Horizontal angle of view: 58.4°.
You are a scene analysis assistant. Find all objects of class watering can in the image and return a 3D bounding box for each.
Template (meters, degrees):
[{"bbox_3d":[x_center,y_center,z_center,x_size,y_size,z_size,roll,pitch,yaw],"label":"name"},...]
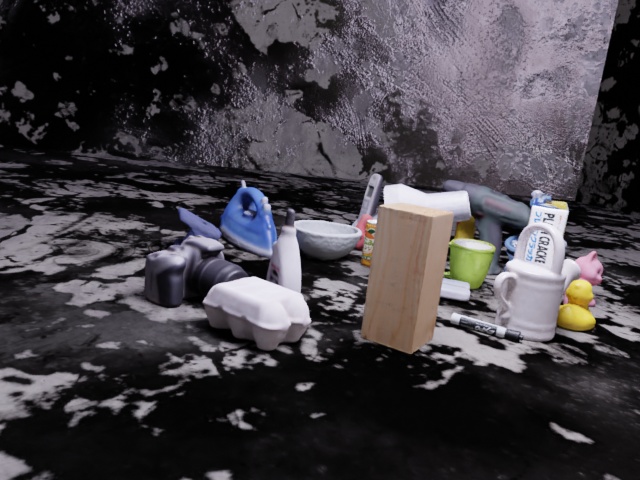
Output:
[{"bbox_3d":[0.373,0.065,0.987,0.100,0.194,0.173,17,16,40],"label":"watering can"}]

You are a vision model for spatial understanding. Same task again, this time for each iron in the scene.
[{"bbox_3d":[-0.155,-0.057,1.372,0.119,0.141,0.257,1,14,-28],"label":"iron"}]

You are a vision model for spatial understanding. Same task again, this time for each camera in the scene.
[{"bbox_3d":[-0.192,0.053,0.936,0.136,0.101,0.144,17,15,38],"label":"camera"}]

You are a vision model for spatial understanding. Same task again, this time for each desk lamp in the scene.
[{"bbox_3d":[0.218,-0.002,1.163,0.203,0.213,0.118,9,12,11],"label":"desk lamp"}]

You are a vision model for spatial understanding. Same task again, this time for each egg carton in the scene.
[{"bbox_3d":[-0.091,0.104,0.835,0.149,0.069,0.107,15,15,34],"label":"egg carton"}]

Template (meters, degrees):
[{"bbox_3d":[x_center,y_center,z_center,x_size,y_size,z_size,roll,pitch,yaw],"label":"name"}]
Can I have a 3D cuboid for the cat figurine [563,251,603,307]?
[{"bbox_3d":[0.551,0.078,1.214,0.128,0.118,0.067,-2,15,-36],"label":"cat figurine"}]

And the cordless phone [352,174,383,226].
[{"bbox_3d":[0.155,-0.086,1.582,0.094,0.185,0.147,1,14,-27],"label":"cordless phone"}]

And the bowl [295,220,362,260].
[{"bbox_3d":[0.012,0.005,1.342,0.167,0.075,0.167,7,12,-1],"label":"bowl"}]

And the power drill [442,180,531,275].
[{"bbox_3d":[0.395,-0.029,1.401,0.228,0.208,0.076,13,14,26],"label":"power drill"}]

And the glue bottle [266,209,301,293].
[{"bbox_3d":[-0.057,0.034,0.930,0.037,0.173,0.077,-1,14,-32],"label":"glue bottle"}]

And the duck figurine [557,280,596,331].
[{"bbox_3d":[0.476,0.117,1.065,0.077,0.086,0.105,17,16,40],"label":"duck figurine"}]

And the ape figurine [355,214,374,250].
[{"bbox_3d":[0.117,-0.020,1.478,0.076,0.092,0.078,11,13,18],"label":"ape figurine"}]

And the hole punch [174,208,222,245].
[{"bbox_3d":[-0.268,-0.022,1.262,0.101,0.091,0.108,3,13,-18],"label":"hole punch"}]

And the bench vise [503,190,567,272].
[{"bbox_3d":[0.515,-0.010,1.358,0.121,0.220,0.208,15,14,31],"label":"bench vise"}]
